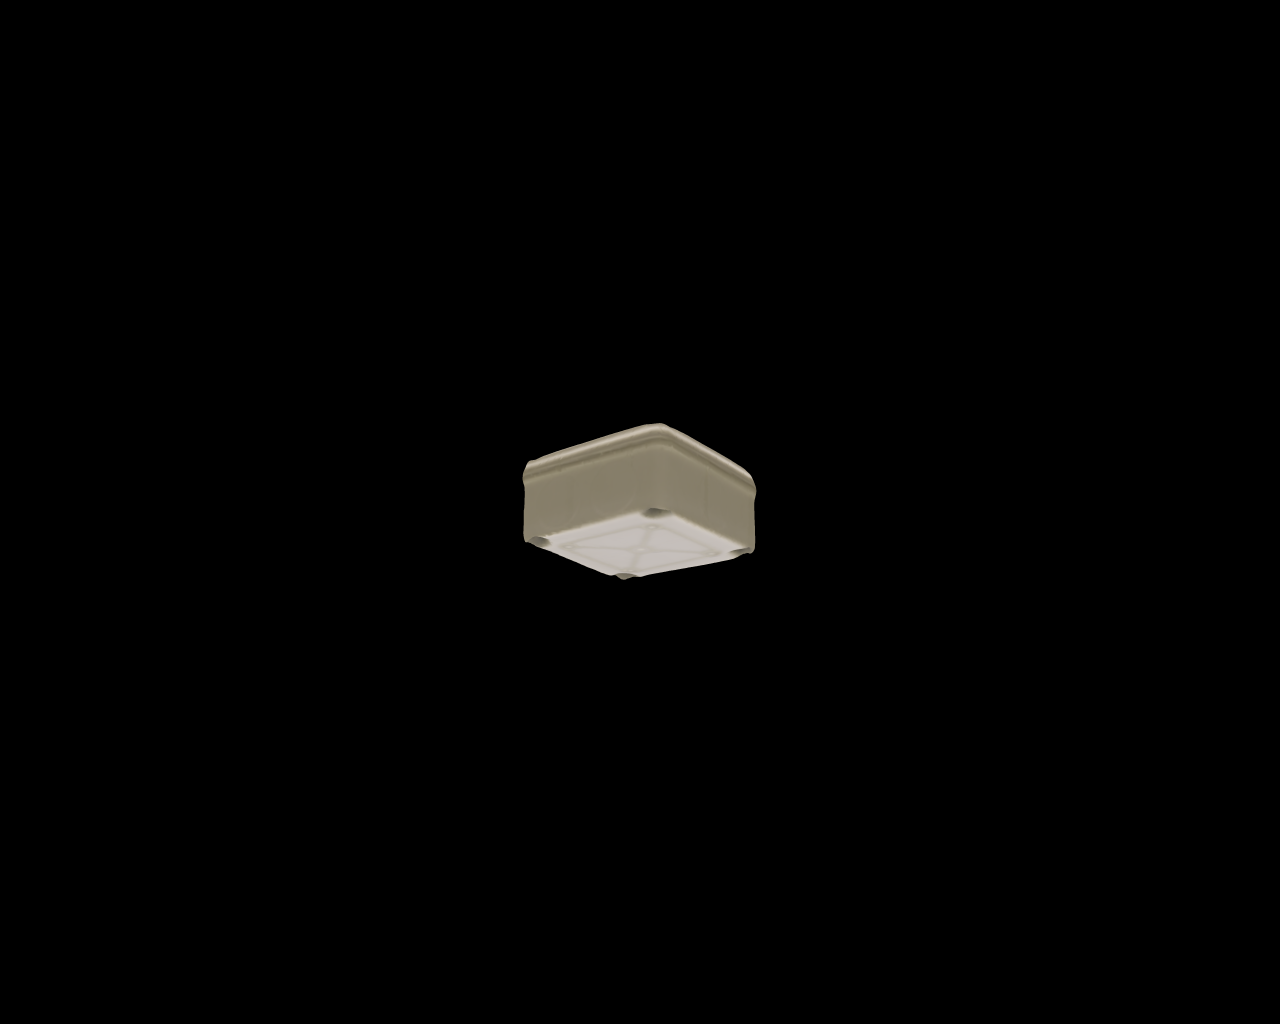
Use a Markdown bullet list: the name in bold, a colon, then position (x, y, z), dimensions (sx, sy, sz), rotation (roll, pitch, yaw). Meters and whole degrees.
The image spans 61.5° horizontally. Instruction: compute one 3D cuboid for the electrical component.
- **electrical component**: position (0.001, -0.003, 0.650), dimensions (0.108, 0.056, 0.108), rotation (-14, -24, 33)
